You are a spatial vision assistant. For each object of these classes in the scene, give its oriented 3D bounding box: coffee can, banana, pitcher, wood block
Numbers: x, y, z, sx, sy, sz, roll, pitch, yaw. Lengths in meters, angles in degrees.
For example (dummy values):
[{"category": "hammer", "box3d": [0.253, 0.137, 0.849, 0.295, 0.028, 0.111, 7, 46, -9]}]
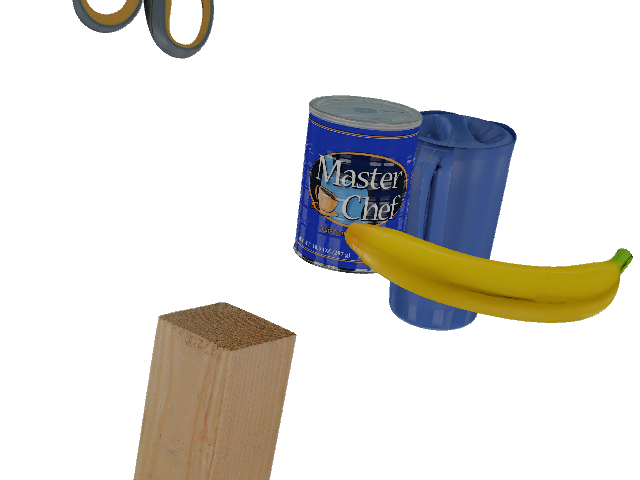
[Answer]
[{"category": "coffee can", "box3d": [0.033, -0.053, 0.979, 0.103, 0.140, 0.103, 6, 19, -2]}, {"category": "banana", "box3d": [0.113, 0.024, 0.711, 0.198, 0.037, 0.069, 7, 27, 0]}, {"category": "pitcher", "box3d": [0.140, -0.018, 1.235, 0.149, 0.243, 0.145, -5, 26, -20]}, {"category": "wood block", "box3d": [-0.098, 0.170, 0.947, 0.090, 0.206, 0.090, 21, 18, 33]}]

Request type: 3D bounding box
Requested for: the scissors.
[{"category": "scissors", "box3d": [-0.120, -0.208, 0.674, 0.096, 0.202, 0.016, -9, -11, -24]}]
